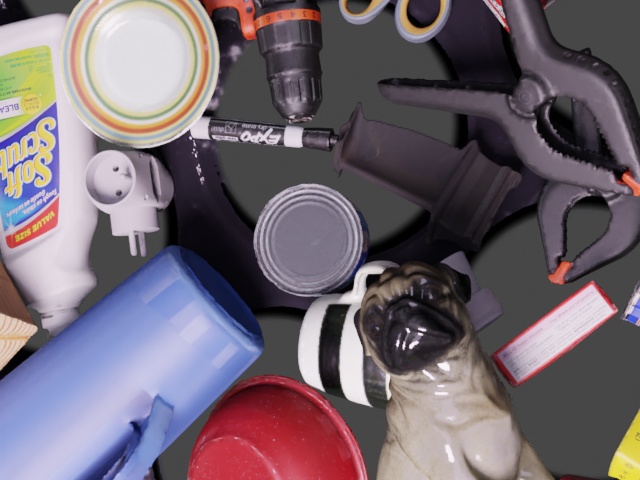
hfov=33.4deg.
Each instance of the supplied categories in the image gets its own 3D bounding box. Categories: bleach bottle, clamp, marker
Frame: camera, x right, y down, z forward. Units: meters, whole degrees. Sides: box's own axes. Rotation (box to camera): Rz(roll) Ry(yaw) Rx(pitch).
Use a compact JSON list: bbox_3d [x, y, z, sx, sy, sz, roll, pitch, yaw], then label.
[{"bbox_3d":[-0.219,-0.048,0.866,0.103,0.068,0.251,-11,85,14],"label":"bleach bottle"},{"bbox_3d":[0.216,-0.043,0.762,0.120,0.039,0.171,18,96,26],"label":"clamp"},{"bbox_3d":[-0.043,-0.084,0.844,0.121,0.020,0.020,7,87,15],"label":"marker"},{"bbox_3d":[0.141,-0.100,0.746,0.210,0.036,0.165,48,132,8],"label":"clamp"}]

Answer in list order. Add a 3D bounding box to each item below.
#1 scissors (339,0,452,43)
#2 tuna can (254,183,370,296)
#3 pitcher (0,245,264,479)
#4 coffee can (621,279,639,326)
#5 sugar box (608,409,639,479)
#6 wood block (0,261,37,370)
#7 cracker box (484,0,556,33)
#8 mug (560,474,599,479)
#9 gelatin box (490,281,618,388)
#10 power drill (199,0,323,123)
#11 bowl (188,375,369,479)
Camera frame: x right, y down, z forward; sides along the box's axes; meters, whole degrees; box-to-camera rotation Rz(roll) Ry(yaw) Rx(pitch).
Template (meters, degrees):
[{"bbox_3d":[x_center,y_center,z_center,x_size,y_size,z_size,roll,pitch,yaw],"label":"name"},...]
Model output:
[{"bbox_3d":[0.098,-0.237,0.821,0.096,0.016,0.202,45,97,12],"label":"scissors"},{"bbox_3d":[-0.005,0.001,0.820,0.086,0.033,0.086,-1,85,14],"label":"tuna can"},{"bbox_3d":[-0.159,0.124,0.798,0.243,0.145,0.149,-42,77,5],"label":"pitcher"},{"bbox_3d":[0.287,0.037,0.705,0.140,0.102,0.103,26,92,15],"label":"coffee can"},{"bbox_3d":[0.282,0.151,0.669,0.176,0.048,0.093,29,67,21],"label":"sugar box"},{"bbox_3d":[-0.317,0.018,0.835,0.090,0.090,0.206,-46,55,9],"label":"wood block"},{"bbox_3d":[0.174,-0.279,0.761,0.214,0.072,0.164,-37,90,10],"label":"cracker box"},{"bbox_3d":[0.205,0.208,0.715,0.117,0.093,0.081,6,81,43],"label":"mug"},{"bbox_3d":[0.165,0.067,0.750,0.089,0.073,0.030,-39,78,8],"label":"gelatin box"},{"bbox_3d":[-0.091,-0.173,0.846,0.188,0.057,0.184,-7,85,12],"label":"power drill"},{"bbox_3d":[-0.044,0.182,0.775,0.162,0.055,0.162,4,96,37],"label":"bowl"}]
